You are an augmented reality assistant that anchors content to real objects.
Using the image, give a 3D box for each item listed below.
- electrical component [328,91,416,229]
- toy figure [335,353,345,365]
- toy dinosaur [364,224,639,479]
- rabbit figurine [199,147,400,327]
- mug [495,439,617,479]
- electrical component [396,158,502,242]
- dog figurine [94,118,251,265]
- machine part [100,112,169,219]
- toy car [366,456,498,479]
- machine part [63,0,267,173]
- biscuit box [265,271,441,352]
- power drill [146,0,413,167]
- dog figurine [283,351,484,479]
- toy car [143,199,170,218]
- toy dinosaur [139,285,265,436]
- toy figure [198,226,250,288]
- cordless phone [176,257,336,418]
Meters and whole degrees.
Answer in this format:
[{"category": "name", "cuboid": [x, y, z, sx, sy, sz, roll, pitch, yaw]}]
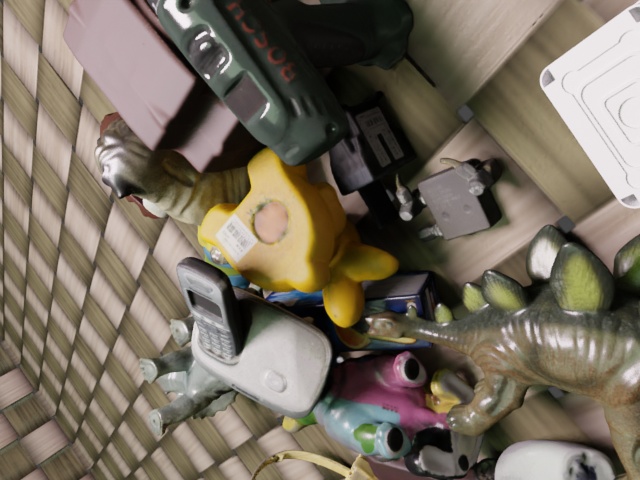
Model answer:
[{"category": "electrical component", "cuboid": [0.048, -0.072, 0.504, 0.048, 0.075, 0.119, -25, 91, 50]}, {"category": "toy figure", "cuboid": [-0.014, 0.108, 0.693, 0.064, 0.058, 0.154, -116, 7, -74]}, {"category": "toy dinosaur", "cuboid": [0.245, 0.092, 0.391, 0.472, 0.105, 0.198, 9, 116, 30]}, {"category": "rabbit figurine", "cuboid": [-0.001, -0.002, 0.527, 0.162, 0.173, 0.122, 38, 98, 20]}, {"category": "mug", "cuboid": [0.229, 0.222, 0.485, 0.110, 0.081, 0.107, 11, 154, 2]}, {"category": "electrical component", "cuboid": [0.115, -0.037, 0.482, 0.102, 0.045, 0.078, -12, 103, 48]}, {"category": "dog figurine", "cuboid": [-0.106, -0.078, 0.536, 0.121, 0.172, 0.190, 41, 172, 26]}, {"category": "machine part", "cuboid": [-0.244, -0.116, 0.782, 0.180, 0.056, 0.179, 23, 129, 32]}, {"category": "toy car", "cuboid": [0.147, 0.284, 0.641, 0.202, 0.053, 0.089, -3, 122, 41]}, {"category": "machine part", "cuboid": [-0.103, -0.166, 0.493, 0.201, 0.201, 0.087, 52, 123, 9]}, {"category": "biscuit box", "cuboid": [0.027, 0.082, 0.588, 0.203, 0.059, 0.062, -9, 108, 29]}, {"category": "power drill", "cuboid": [-0.027, -0.182, 0.414, 0.086, 0.207, 0.232, -31, 93, 43]}, {"category": "dog figurine", "cuboid": [0.047, 0.188, 0.606, 0.191, 0.108, 0.219, 31, 153, -29]}, {"category": "toy car", "cuboid": [-0.155, -0.111, 0.652, 0.056, 0.073, 0.201, 35, 121, 2]}, {"category": "toy dinosaur", "cuboid": [-0.136, 0.167, 0.788, 0.405, 0.192, 0.131, -37, 74, 34]}, {"category": "toy figure", "cuboid": [-0.111, -0.001, 0.704, 0.089, 0.082, 0.180, 17, 121, 23]}, {"category": "cordless phone", "cuboid": [-0.056, 0.081, 0.492, 0.147, 0.089, 0.184, 25, 152, 15]}]
